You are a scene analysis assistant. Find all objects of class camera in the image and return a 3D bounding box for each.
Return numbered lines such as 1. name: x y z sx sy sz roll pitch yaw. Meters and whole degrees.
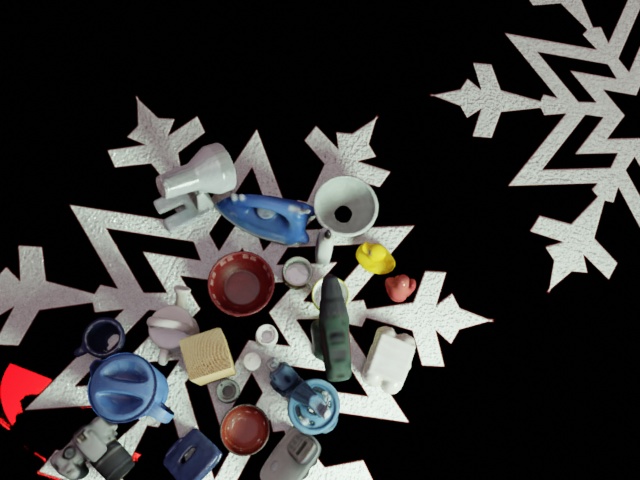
1. camera: -0.483 0.472 1.239 0.136 0.101 0.143 43 74 8

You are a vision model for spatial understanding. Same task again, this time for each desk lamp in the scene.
1. desk lamp: -0.304 -0.125 1.378 0.203 0.213 0.118 -29 78 -13

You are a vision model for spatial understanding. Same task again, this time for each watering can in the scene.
1. watering can: -0.333 0.190 1.290 0.101 0.194 0.173 -8 74 -8

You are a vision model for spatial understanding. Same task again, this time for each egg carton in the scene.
1. egg carton: 0.166 0.289 1.376 0.107 0.069 0.150 21 72 1

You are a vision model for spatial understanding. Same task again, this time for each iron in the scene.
1. iron: -0.140 -0.076 1.417 0.258 0.141 0.119 13 72 -2

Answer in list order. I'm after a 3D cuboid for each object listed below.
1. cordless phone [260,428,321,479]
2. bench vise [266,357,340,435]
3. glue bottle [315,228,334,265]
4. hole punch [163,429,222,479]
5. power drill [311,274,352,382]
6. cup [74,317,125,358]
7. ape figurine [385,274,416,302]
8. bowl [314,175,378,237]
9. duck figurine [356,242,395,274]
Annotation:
1. cordless phone: -0.060 0.483 1.234 0.094 0.185 0.148 34 73 5
2. bench vise: -0.044 0.349 1.258 0.207 0.219 0.121 27 73 3
3. glue bottle: 0.013 0.005 1.392 0.037 0.173 0.078 1 73 -5
4. hole punch: -0.284 0.482 1.261 0.101 0.091 0.109 41 74 7
5. power drill: 0.025 0.210 1.313 0.075 0.208 0.229 -6 74 -7
6. cup: -0.496 0.236 1.312 0.118 0.095 0.091 -32 79 -14
7. ape figurine: 0.201 0.112 1.421 0.078 0.092 0.076 24 72 2
8. bowl: 0.063 -0.078 1.473 0.167 0.074 0.167 2 73 -5
9. duck figurine: 0.145 0.039 1.440 0.104 0.086 0.077 30 73 4
